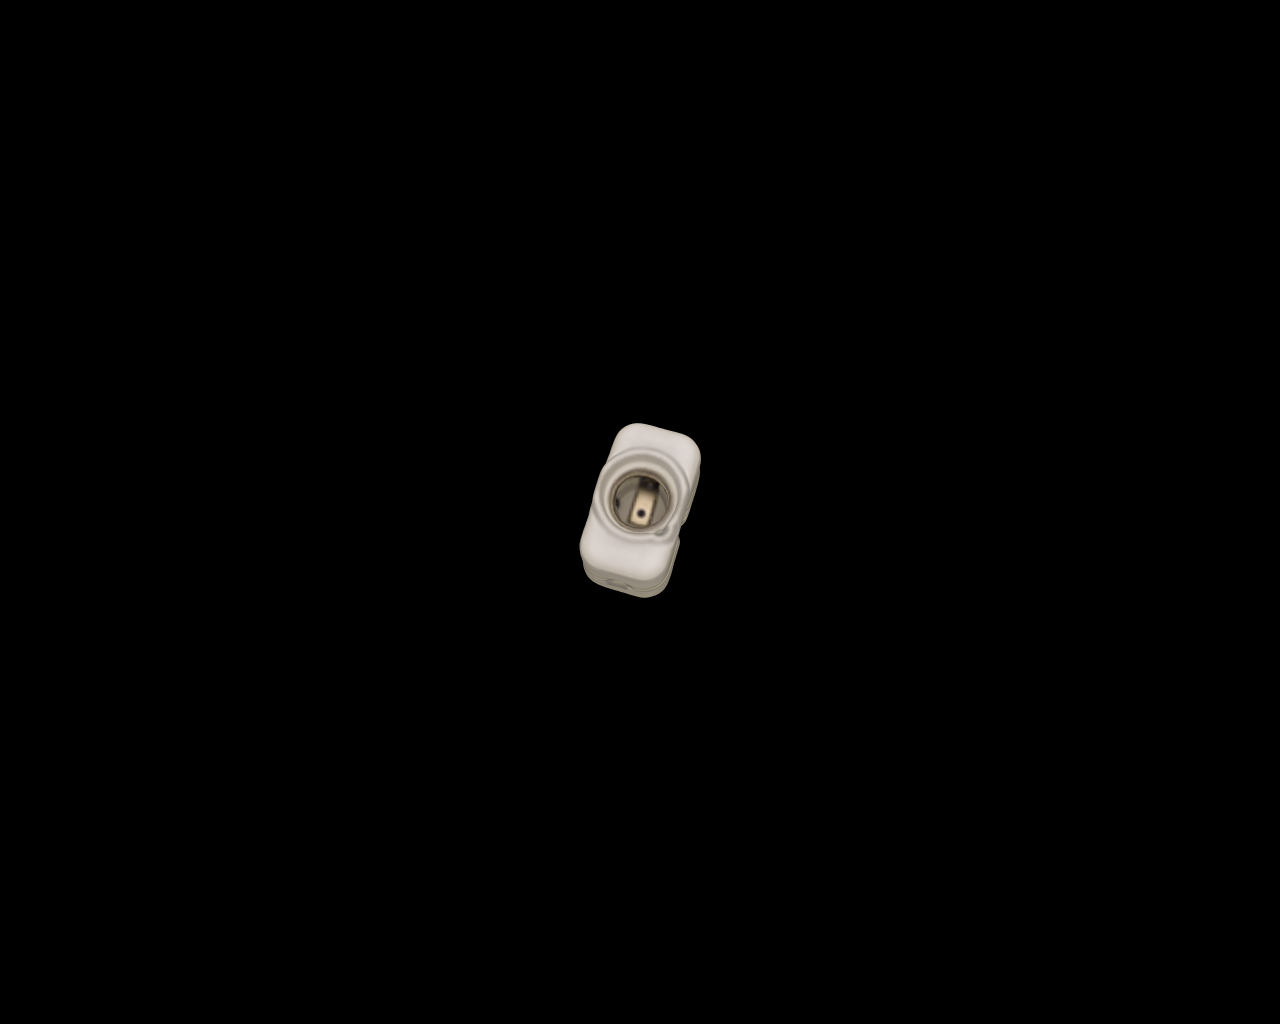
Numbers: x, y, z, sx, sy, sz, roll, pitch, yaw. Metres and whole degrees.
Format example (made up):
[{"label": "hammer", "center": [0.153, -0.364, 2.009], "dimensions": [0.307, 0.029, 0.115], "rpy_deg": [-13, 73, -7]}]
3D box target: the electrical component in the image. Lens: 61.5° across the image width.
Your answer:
[{"label": "electrical component", "center": [0.001, -0.003, 0.650], "dimensions": [0.054, 0.095, 0.059], "rpy_deg": [17, -15, 5]}]
